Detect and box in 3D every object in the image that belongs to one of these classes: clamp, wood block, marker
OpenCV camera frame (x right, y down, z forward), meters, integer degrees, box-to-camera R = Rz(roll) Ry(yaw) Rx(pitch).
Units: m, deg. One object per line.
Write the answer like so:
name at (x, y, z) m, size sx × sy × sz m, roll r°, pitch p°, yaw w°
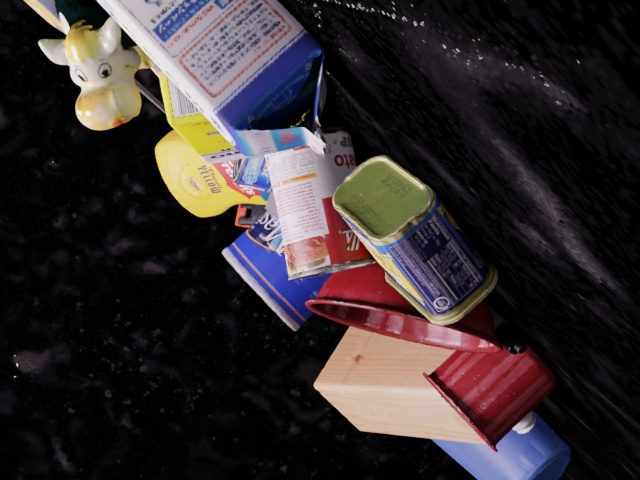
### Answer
clamp at (-0.002, -0.014, 1.151) m, size 0.172 × 0.039 × 0.120 m, roll 11°, pitch 167°, yaw 16°
wood block at (0.101, 0.146, 1.111) m, size 0.090 × 0.090 × 0.207 m, roll 45°, pitch 153°, yaw -23°
marker at (0.133, 0.057, 0.901) m, size 0.121 × 0.020 × 0.020 m, roll 46°, pitch 178°, yaw 45°

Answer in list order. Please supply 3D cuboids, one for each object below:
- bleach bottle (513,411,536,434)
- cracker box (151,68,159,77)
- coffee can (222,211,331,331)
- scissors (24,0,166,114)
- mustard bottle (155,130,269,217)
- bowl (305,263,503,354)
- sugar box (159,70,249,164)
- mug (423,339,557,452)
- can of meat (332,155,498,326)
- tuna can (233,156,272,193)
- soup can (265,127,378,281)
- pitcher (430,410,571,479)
bleach bottle at (0.157, 0.131, 1.213) m, size 0.250 × 0.068 × 0.103 m, roll 46°, pitch 172°, yaw -21°
cracker box at (-0.132, -0.186, 0.992) m, size 0.164 × 0.072 × 0.214 m, roll 51°, pitch 177°, yaw -42°
coffee can at (-0.007, 0.001, 1.004) m, size 0.103 × 0.140 × 0.103 m, roll 47°, pitch 178°, yaw 2°
scissors at (-0.198, -0.168, 0.930) m, size 0.096 × 0.016 × 0.201 m, roll 36°, pitch 174°, yaw 47°
mustard bottle at (-0.073, -0.078, 1.058) m, size 0.192 × 0.058 × 0.096 m, roll -8°, pitch 120°, yaw 41°
bowl at (0.072, 0.046, 0.858) m, size 0.162 × 0.055 × 0.162 m, roll 14°, pitch 170°, yaw 2°
sugar box at (-0.053, -0.093, 0.772) m, size 0.176 × 0.093 × 0.048 m, roll 65°, pitch -164°, yaw -83°
mug at (0.154, 0.127, 0.938) m, size 0.093 × 0.081 × 0.117 m, roll 46°, pitch 178°, yaw 30°
can of meat at (0.061, -0.002, 0.723) m, size 0.084 × 0.057 × 0.102 m, roll 50°, pitch 177°, yaw -31°
tuna can at (-0.048, -0.085, 0.905) m, size 0.033 × 0.086 × 0.086 m, roll 14°, pitch -175°, yaw -10°
soup can at (0.000, -0.026, 0.792) m, size 0.068 × 0.068 × 0.102 m, roll 73°, pitch -174°, yaw -86°
pitcher at (0.211, 0.231, 1.397) m, size 0.243 × 0.149 × 0.145 m, roll 42°, pitch 160°, yaw 32°
